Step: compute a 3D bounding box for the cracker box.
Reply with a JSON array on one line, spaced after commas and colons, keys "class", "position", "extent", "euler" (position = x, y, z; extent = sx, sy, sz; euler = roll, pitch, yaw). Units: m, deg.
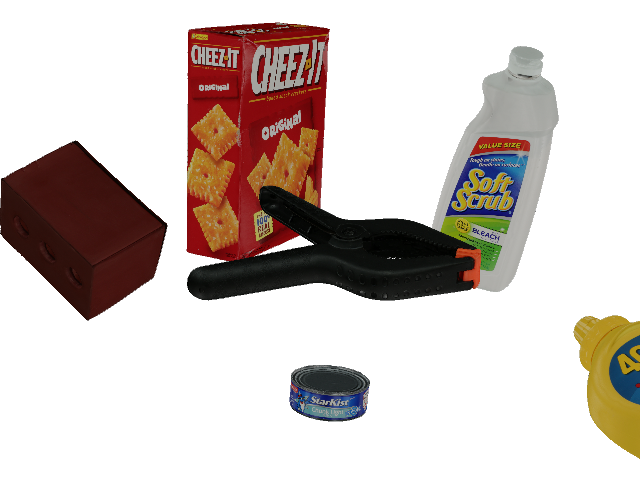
[{"class": "cracker box", "position": [-0.058, -0.101, 1.049], "extent": [0.072, 0.214, 0.163], "euler": [12, 18, 27]}]

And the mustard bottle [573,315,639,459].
[{"class": "mustard bottle", "position": [0.213, 0.096, 0.618], "extent": [0.096, 0.058, 0.192], "euler": [-19, 31, -19]}]

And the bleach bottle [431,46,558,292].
[{"class": "bleach bottle", "position": [0.168, -0.072, 1.045], "extent": [0.103, 0.251, 0.068], "euler": [21, 38, 19]}]

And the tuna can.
[{"class": "tuna can", "position": [0.009, 0.165, 1.153], "extent": [0.086, 0.034, 0.086], "euler": [4, 13, -1]}]

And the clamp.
[{"class": "clamp", "position": [0.019, 0.004, 0.825], "extent": [0.210, 0.036, 0.164], "euler": [4, 30, 10]}]

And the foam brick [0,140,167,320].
[{"class": "foam brick", "position": [-0.132, -0.006, 0.592], "extent": [0.051, 0.078, 0.053], "euler": [-36, -21, -37]}]
